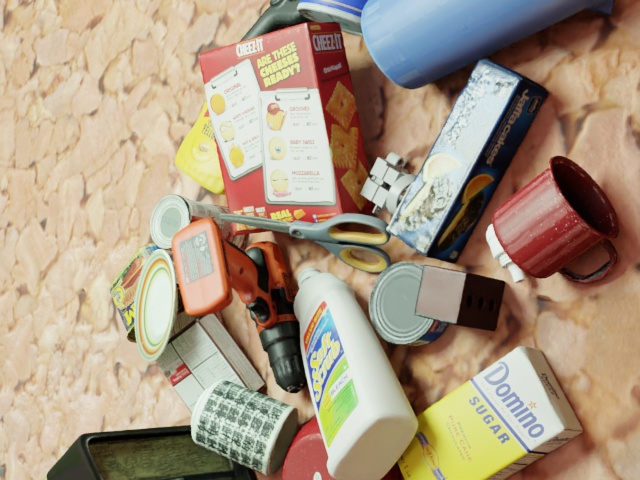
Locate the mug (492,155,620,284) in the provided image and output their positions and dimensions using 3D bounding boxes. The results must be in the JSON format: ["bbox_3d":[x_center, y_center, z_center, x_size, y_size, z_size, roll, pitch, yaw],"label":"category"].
[{"bbox_3d":[0.223,-0.009,0.987,0.117,0.093,0.082,47,122,-4],"label":"mug"}]

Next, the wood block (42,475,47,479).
[{"bbox_3d":[-0.227,0.317,1.210,0.090,0.205,0.091,-42,57,26],"label":"wood block"}]

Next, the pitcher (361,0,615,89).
[{"bbox_3d":[0.155,-0.254,1.053,0.243,0.144,0.149,-25,69,37],"label":"pitcher"}]

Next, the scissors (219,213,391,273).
[{"bbox_3d":[-0.008,0.001,1.158,0.202,0.096,0.016,-1,49,32],"label":"scissors"}]

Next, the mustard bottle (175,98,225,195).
[{"bbox_3d":[-0.101,-0.155,1.297,0.096,0.058,0.192,36,104,36],"label":"mustard bottle"}]

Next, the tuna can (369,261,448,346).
[{"bbox_3d":[0.095,0.067,1.105,0.086,0.033,0.086,-9,75,38],"label":"tuna can"}]

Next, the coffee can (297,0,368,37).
[{"bbox_3d":[0.044,-0.305,1.177,0.103,0.102,0.140,21,94,41],"label":"coffee can"}]

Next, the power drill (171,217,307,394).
[{"bbox_3d":[-0.080,0.066,1.153,0.057,0.187,0.184,-26,62,17],"label":"power drill"}]

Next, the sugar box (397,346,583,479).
[{"bbox_3d":[0.154,0.186,1.023,0.176,0.048,0.093,-42,56,28],"label":"sugar box"}]

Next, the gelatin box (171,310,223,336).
[{"bbox_3d":[-0.155,0.123,1.304,0.089,0.030,0.073,-31,63,28],"label":"gelatin box"}]

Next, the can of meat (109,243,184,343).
[{"bbox_3d":[-0.214,0.067,1.349,0.102,0.057,0.084,-47,53,22],"label":"can of meat"}]

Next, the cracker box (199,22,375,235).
[{"bbox_3d":[-0.037,-0.120,1.190,0.164,0.071,0.214,-7,96,39],"label":"cracker box"}]

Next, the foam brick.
[{"bbox_3d":[0.137,0.057,1.043,0.051,0.078,0.053,10,89,39],"label":"foam brick"}]

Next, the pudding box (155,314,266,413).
[{"bbox_3d":[-0.131,0.152,1.246,0.090,0.039,0.113,-37,90,28],"label":"pudding box"}]

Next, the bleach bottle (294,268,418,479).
[{"bbox_3d":[0.019,0.125,1.113,0.103,0.068,0.251,-58,34,27],"label":"bleach bottle"}]

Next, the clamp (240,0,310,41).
[{"bbox_3d":[-0.049,-0.300,1.297,0.172,0.039,0.120,-22,73,31],"label":"clamp"}]

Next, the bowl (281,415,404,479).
[{"bbox_3d":[0.012,0.251,1.123,0.162,0.055,0.162,-9,76,38],"label":"bowl"}]

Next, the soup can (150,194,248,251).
[{"bbox_3d":[-0.144,-0.014,1.276,0.069,0.102,0.068,-9,76,38],"label":"soup can"}]
